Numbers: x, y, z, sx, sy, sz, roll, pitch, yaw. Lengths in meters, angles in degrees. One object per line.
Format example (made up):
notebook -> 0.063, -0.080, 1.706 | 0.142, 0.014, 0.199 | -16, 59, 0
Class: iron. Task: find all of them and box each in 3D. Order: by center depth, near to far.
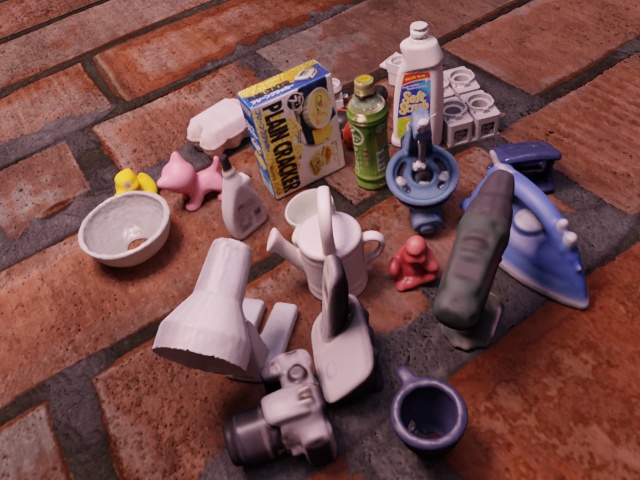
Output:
iron -> 0.327, -0.024, 0.875 | 0.119, 0.142, 0.257 | -25, 48, -12

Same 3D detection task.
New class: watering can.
watering can -> 0.008, 0.005, 0.875 | 0.173, 0.194, 0.100 | -21, 48, -8

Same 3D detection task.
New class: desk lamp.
desk lamp -> -0.123, 0.113, 0.789 | 0.117, 0.214, 0.203 | 5, 49, 16

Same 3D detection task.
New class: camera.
camera -> -0.059, 0.226, 0.751 | 0.137, 0.101, 0.143 | -18, 47, -5

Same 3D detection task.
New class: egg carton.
egg carton -> -0.206, -0.241, 1.226 | 0.150, 0.069, 0.107 | -40, 53, -23

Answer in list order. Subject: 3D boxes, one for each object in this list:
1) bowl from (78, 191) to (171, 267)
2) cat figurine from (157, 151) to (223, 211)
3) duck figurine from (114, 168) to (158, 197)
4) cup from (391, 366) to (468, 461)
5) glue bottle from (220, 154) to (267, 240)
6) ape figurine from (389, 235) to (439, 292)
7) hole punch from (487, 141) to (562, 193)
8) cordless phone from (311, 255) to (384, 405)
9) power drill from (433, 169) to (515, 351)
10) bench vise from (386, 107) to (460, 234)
bowl -> -0.342, -0.008, 1.037 | 0.167, 0.075, 0.167 | -5, 47, 6
cat figurine -> -0.243, -0.120, 1.090 | 0.128, 0.118, 0.067 | -21, 48, -8
duck figurine -> -0.367, -0.101, 1.119 | 0.077, 0.086, 0.104 | 4, 49, 15
cup -> 0.130, 0.224, 0.720 | 0.092, 0.095, 0.117 | -23, 48, -10
glue bottle -> -0.144, -0.081, 0.997 | 0.037, 0.173, 0.078 | 33, 61, 34
ape figurine -> 0.148, 0.030, 0.895 | 0.077, 0.092, 0.076 | 17, 54, 25
hole punch -> 0.358, -0.142, 1.011 | 0.108, 0.091, 0.101 | -6, 47, 6
cordless phone -> 0.027, 0.121, 0.772 | 0.094, 0.185, 0.147 | -15, 47, -2
power drill -> 0.215, 0.046, 0.788 | 0.075, 0.209, 0.230 | 14, 52, 23
bench vise -> 0.156, -0.146, 0.966 | 0.121, 0.220, 0.207 | -20, 47, -7
